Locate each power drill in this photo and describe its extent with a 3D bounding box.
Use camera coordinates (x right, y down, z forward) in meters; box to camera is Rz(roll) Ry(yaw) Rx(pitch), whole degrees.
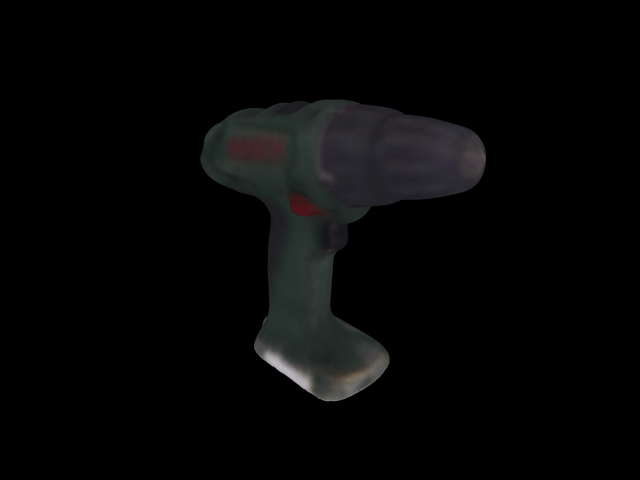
[{"bbox_3d":[0.004,0.001,0.400,0.228,0.208,0.076,25,37,39],"label":"power drill"}]
